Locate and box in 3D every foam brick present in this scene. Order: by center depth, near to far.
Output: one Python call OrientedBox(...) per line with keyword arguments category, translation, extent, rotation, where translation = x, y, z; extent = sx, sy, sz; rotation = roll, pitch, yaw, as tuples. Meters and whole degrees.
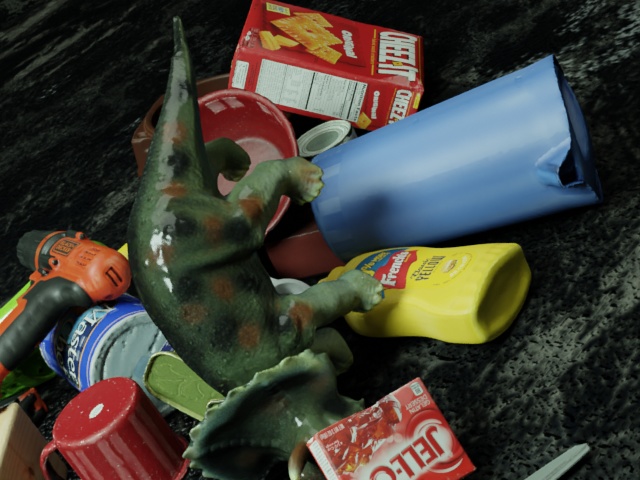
OrientedBox(category="foam brick", translation=(-0.007, 0.001, 1.043), extent=(0.078, 0.051, 0.053), rotation=(-14, 30, 27))

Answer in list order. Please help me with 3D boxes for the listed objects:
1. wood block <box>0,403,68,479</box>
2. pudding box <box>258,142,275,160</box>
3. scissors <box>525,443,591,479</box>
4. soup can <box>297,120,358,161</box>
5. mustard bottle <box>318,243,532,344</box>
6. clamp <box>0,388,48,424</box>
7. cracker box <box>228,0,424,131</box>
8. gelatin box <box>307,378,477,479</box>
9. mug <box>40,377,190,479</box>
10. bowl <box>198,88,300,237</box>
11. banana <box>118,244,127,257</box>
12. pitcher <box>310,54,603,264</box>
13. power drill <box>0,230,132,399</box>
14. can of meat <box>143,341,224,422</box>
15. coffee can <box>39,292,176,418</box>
OrientedBox(category="wood block", translation=(-0.274, 0.239, 0.851), extent=(0.090, 0.091, 0.206), rotation=(-24, 27, 9))
OrientedBox(category="pudding box", translation=(-0.053, -0.058, 1.122), extent=(0.090, 0.039, 0.113), rotation=(-49, -6, 10))
OrientedBox(category="scissors", translation=(0.077, 0.186, 0.689), extent=(0.201, 0.016, 0.096), rotation=(-41, 30, -21))
OrientedBox(category="soup can", translation=(0.022, -0.060, 1.066), extent=(0.068, 0.102, 0.068), rotation=(-22, 28, 12))
OrientedBox(category="mustard bottle", translation=(0.073, 0.043, 0.892), extent=(0.192, 0.058, 0.096), rotation=(-2, 36, 42))
OrientedBox(category="clamp", translation=(-0.340, 0.206, 1.024), extent=(0.171, 0.039, 0.120), rotation=(-34, 28, -9))
OrientedBox(category="cracker box", translation=(0.011, -0.204, 1.233), extent=(0.213, 0.072, 0.164), rotation=(12, 33, -3))
OrientedBox(category="gelatin box", translation=(0.048, 0.144, 0.708), extent=(0.089, 0.073, 0.030), rotation=(-25, -16, -23))
OrientedBox(category="mug", translation=(-0.176, 0.172, 0.881), extent=(0.117, 0.081, 0.093), rotation=(-23, 28, 11))
OrientedBox(category="bowl", translation=(-0.082, -0.063, 1.039), extent=(0.162, 0.055, 0.162), rotation=(-4, 80, 24))
OrientedBox(category="banana", translation=(-0.192, -0.006, 1.253), extent=(0.070, 0.037, 0.197), rotation=(-26, 19, 51))
OrientedBox(category="pitcher", translation=(0.119, -0.066, 0.952), extent=(0.243, 0.149, 0.145), rotation=(-18, 72, 20))
OrientedBox(category="power drill", translation=(-0.276, 0.064, 0.968), extent=(0.187, 0.057, 0.185), rotation=(-49, 32, -22))
OrientedBox(category="can of meat", translation=(-0.083, 0.105, 0.895), extent=(0.083, 0.102, 0.058), rotation=(-60, -4, -50))
OrientedBox(category="coffee can", translation=(-0.189, 0.101, 0.991), extent=(0.102, 0.102, 0.141), rotation=(-40, 29, -21))
